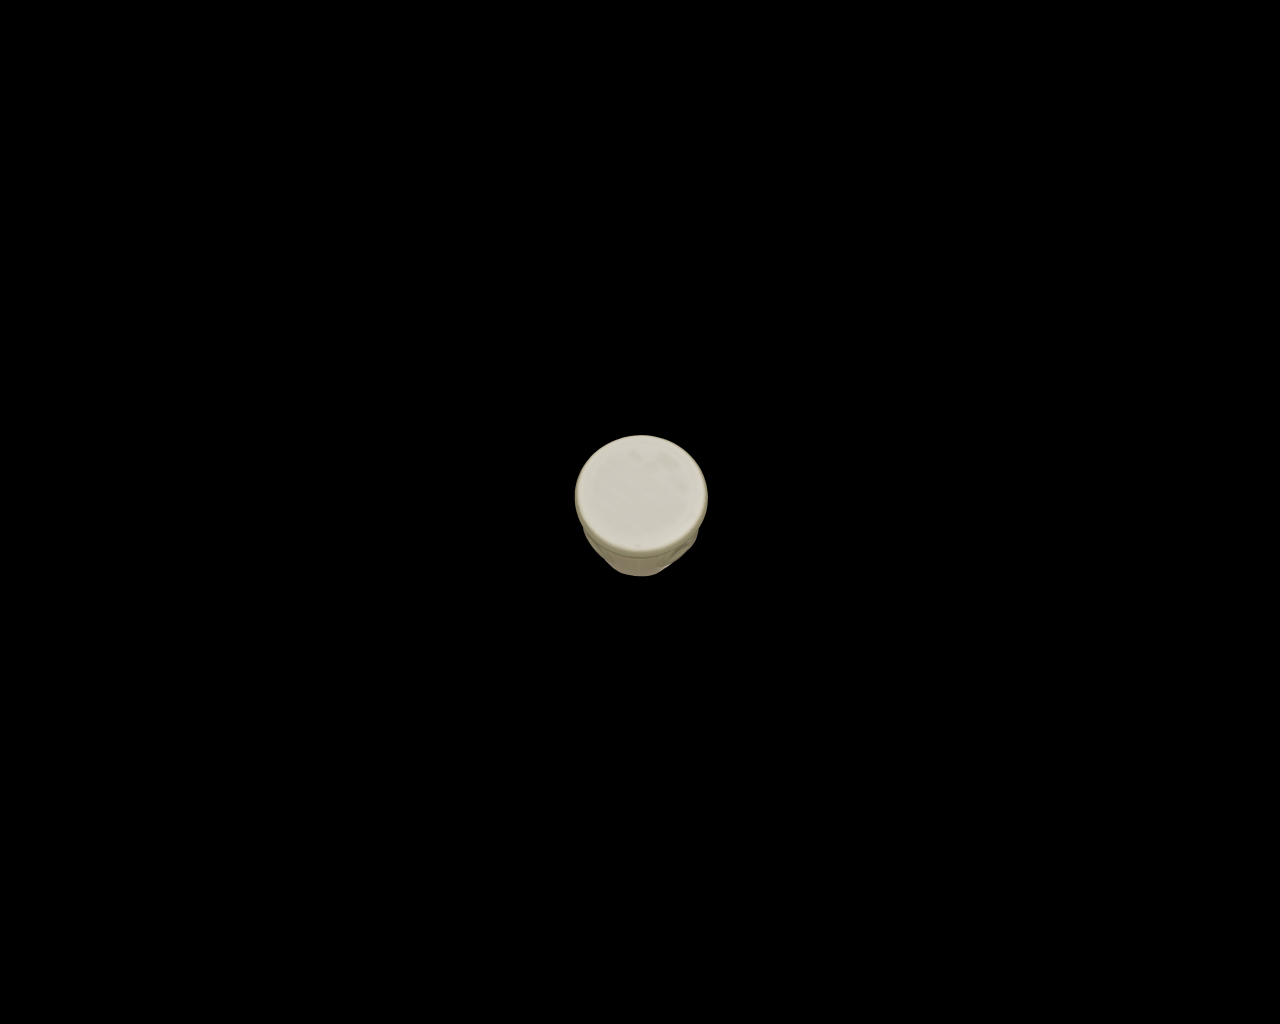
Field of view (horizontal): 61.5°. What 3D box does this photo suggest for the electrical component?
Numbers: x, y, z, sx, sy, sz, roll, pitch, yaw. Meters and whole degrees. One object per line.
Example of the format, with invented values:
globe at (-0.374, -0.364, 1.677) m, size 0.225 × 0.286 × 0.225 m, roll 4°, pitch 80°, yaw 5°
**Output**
electrical component at (0.001, -0.003, 0.650) m, size 0.080 × 0.080 × 0.051 m, roll 0°, pitch -24°, yaw 0°
